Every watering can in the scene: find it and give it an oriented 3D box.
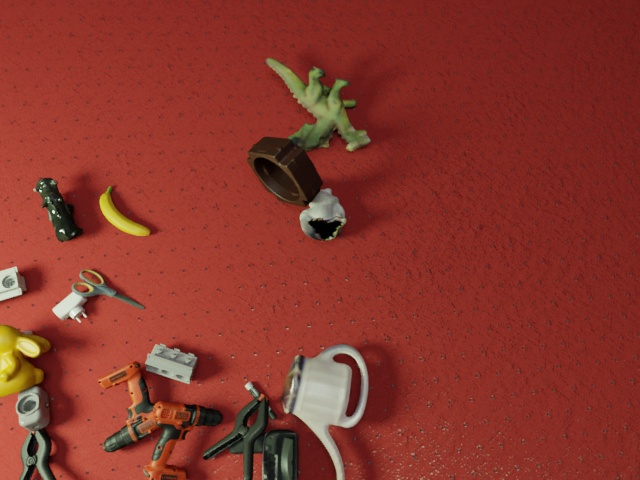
[{"bbox_3d":[0.007,0.443,1.357,0.224,0.102,0.353,13,71,-1],"label":"watering can"}]

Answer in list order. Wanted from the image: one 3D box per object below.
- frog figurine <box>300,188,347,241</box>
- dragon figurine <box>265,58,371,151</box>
[{"bbox_3d":[0.005,-0.078,1.545,0.137,0.120,0.163,-16,39,-2],"label":"frog figurine"},{"bbox_3d":[-0.022,-0.405,1.638,0.410,0.121,0.245,22,79,2],"label":"dragon figurine"}]
